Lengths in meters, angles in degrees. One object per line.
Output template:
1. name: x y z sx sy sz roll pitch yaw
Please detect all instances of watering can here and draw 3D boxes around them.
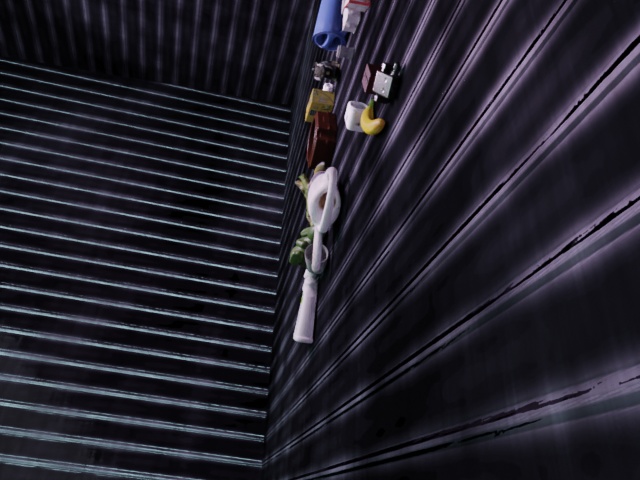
1. watering can: 0.005 -0.086 1.708 0.228 0.104 0.342 -101 21 -66

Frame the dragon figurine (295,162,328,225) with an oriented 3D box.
1. dragon figurine: -0.010 -0.148 1.978 0.408 0.122 0.243 155 105 -81
